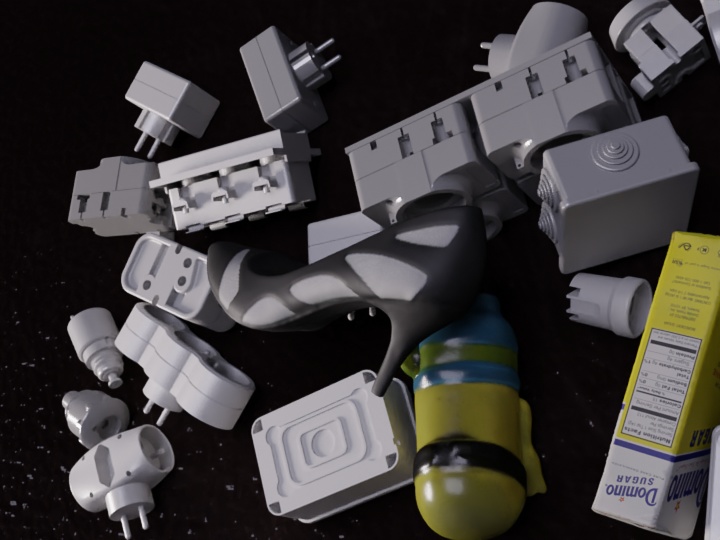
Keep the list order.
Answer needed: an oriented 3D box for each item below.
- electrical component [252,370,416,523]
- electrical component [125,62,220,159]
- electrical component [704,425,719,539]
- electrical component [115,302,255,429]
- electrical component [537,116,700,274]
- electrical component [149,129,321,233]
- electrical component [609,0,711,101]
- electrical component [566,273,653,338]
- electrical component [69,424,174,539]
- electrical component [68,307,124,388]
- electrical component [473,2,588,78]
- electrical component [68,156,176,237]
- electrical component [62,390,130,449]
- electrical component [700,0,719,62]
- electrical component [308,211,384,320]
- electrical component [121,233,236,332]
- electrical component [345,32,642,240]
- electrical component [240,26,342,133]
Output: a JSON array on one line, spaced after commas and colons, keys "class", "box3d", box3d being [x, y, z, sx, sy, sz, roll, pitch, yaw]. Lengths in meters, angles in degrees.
[{"class": "electrical component", "box3d": [-0.013, 0.130, 0.782, 0.113, 0.057, 0.078, -26, 62, 21]}, {"class": "electrical component", "box3d": [-0.179, -0.137, 0.974, 0.066, 0.047, 0.076, 28, 89, 34]}, {"class": "electrical component", "box3d": [0.259, 0.149, 0.617, 0.109, 0.056, 0.108, 1, 74, 30]}, {"class": "electrical component", "box3d": [-0.153, 0.091, 0.879, 0.138, 0.052, 0.073, 34, 97, 34]}, {"class": "electrical component", "box3d": [0.167, -0.049, 0.705, 0.100, 0.099, 0.048, -16, 60, 1]}, {"class": "electrical component", "box3d": [-0.101, -0.072, 0.895, 0.121, 0.079, 0.063, -12, 90, 27]}, {"class": "electrical component", "box3d": [0.209, -0.161, 0.757, 0.066, 0.048, 0.055, -40, 66, 13]}, {"class": "electrical component", "box3d": [0.167, 0.022, 0.723, 0.046, 0.040, 0.040, 12, 80, 38]}, {"class": "electrical component", "box3d": [-0.190, 0.178, 0.877, 0.077, 0.043, 0.079, -31, 61, 18]}, {"class": "electrical component", "box3d": [-0.226, 0.069, 0.936, 0.040, 0.040, 0.078, -39, 59, 13]}, {"class": "electrical component", "box3d": [0.123, -0.156, 0.805, 0.079, 0.044, 0.077, 13, 81, 33]}, {"class": "electrical component", "box3d": [-0.210, -0.066, 0.966, 0.089, 0.050, 0.055, -3, 73, 29]}, {"class": "electrical component", "box3d": [-0.231, 0.123, 0.920, 0.062, 0.048, 0.048, 23, 86, 40]}, {"class": "electrical component", "box3d": [0.274, -0.160, 0.713, 0.074, 0.052, 0.138, -19, 65, 24]}, {"class": "electrical component", "box3d": [0.000, 0.000, 0.824, 0.066, 0.047, 0.076, -12, 70, 28]}, {"class": "electrical component", "box3d": [-0.142, 0.012, 0.895, 0.095, 0.059, 0.053, 21, 85, 34]}, {"class": "electrical component", "box3d": [0.100, -0.078, 0.756, 0.186, 0.105, 0.060, -23, 64, 22]}, {"class": "electrical component", "box3d": [-0.049, -0.167, 0.908, 0.076, 0.047, 0.083, -30, 61, 19]}]
